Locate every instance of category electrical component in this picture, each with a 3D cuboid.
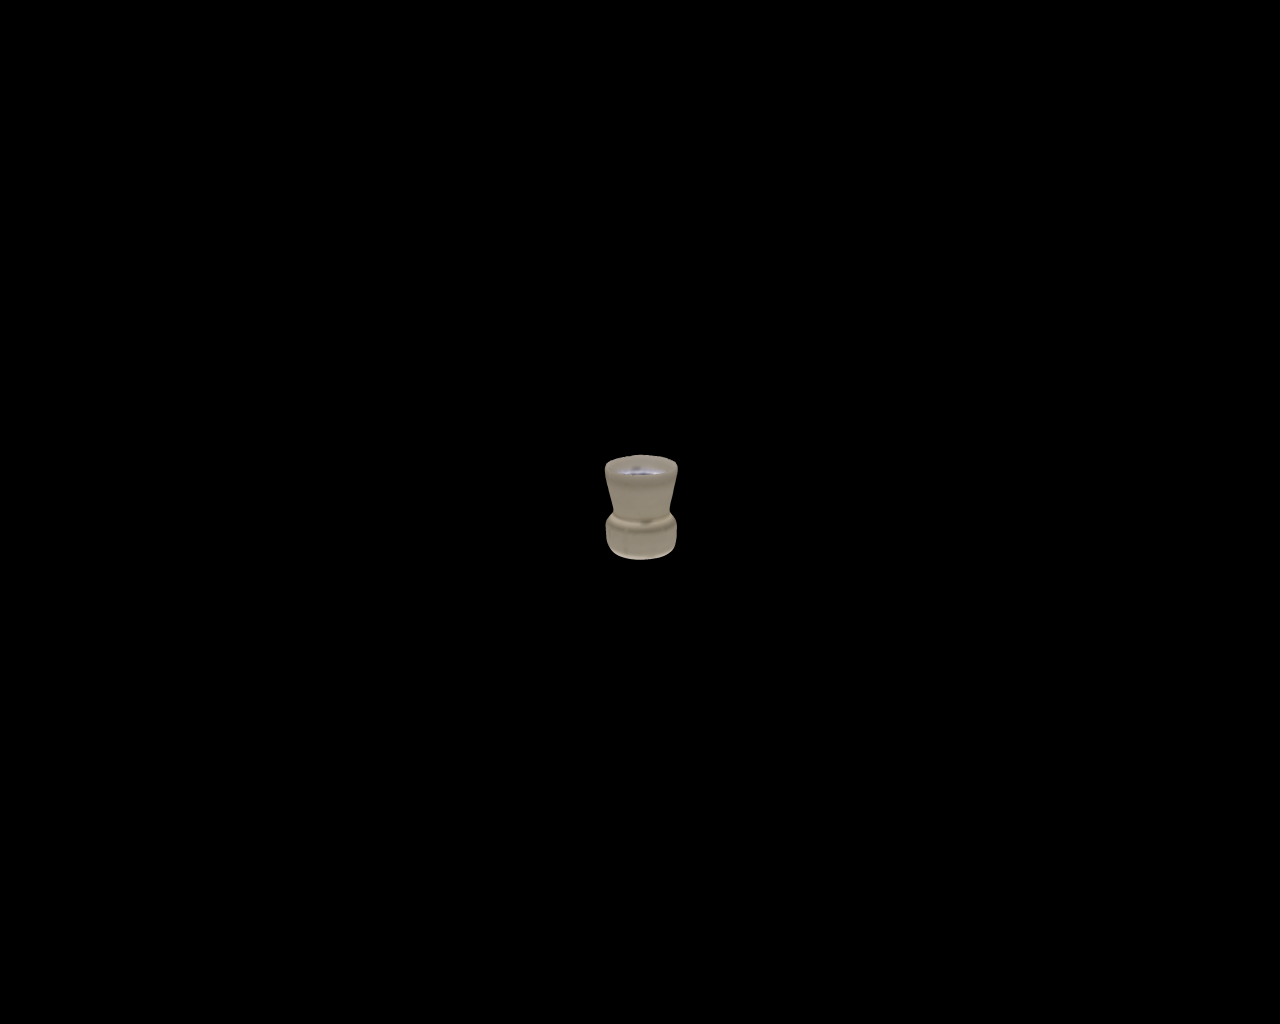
[{"bbox_3d":[0.001,-0.003,0.650,0.045,0.055,0.045,0,19,0],"label":"electrical component"}]
